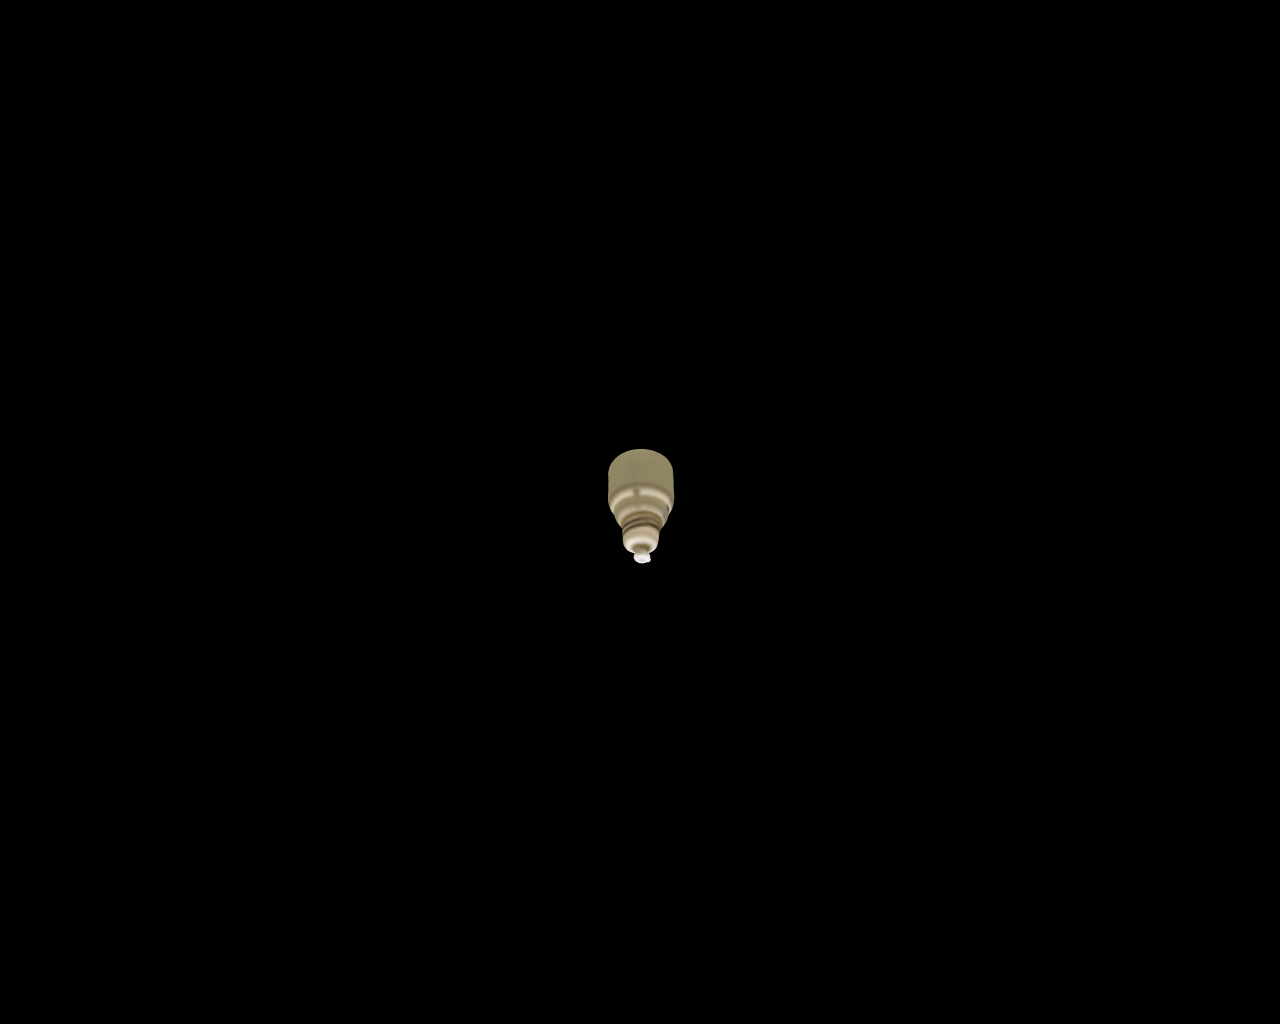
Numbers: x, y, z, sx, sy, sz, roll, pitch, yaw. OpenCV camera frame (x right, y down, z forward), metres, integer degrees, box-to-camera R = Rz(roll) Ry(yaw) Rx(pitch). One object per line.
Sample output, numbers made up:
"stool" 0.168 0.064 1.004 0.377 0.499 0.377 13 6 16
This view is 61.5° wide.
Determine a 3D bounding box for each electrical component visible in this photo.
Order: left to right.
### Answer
"electrical component" 0.001 -0.003 0.650 0.040 0.078 0.040 0 -37 0
